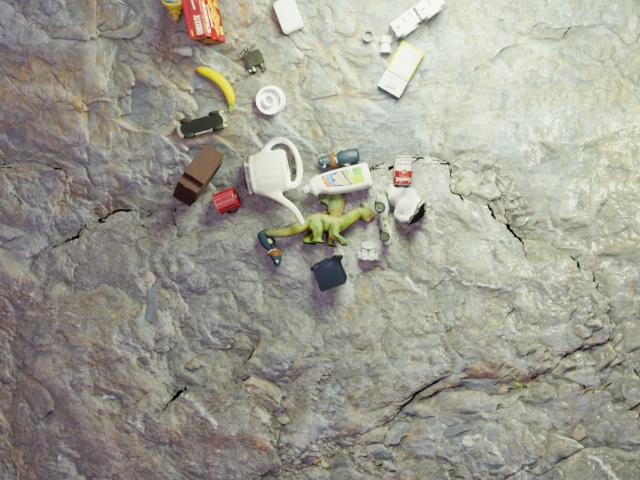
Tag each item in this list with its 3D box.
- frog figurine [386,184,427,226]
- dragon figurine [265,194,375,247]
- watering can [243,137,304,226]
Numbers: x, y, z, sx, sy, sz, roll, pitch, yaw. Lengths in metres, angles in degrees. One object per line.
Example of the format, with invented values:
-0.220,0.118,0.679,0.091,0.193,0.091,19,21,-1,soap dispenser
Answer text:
0.315,-0.137,1.928,0.161,0.123,0.135,38,118,33,frog figurine
0.006,-0.099,1.968,0.410,0.122,0.244,9,86,1,dragon figurine
-0.171,-0.212,1.917,0.224,0.103,0.350,-9,81,8,watering can
